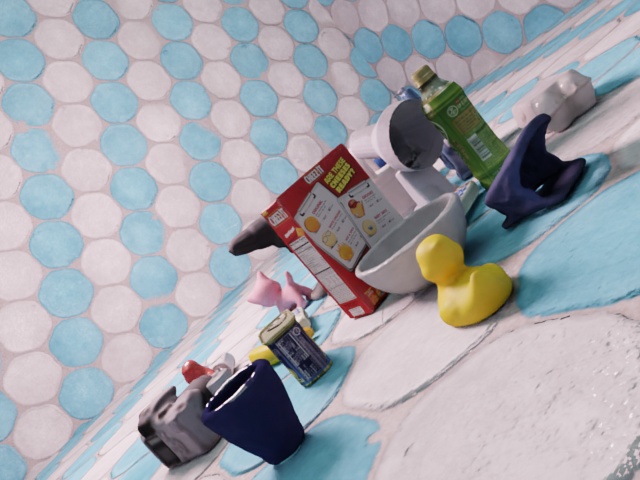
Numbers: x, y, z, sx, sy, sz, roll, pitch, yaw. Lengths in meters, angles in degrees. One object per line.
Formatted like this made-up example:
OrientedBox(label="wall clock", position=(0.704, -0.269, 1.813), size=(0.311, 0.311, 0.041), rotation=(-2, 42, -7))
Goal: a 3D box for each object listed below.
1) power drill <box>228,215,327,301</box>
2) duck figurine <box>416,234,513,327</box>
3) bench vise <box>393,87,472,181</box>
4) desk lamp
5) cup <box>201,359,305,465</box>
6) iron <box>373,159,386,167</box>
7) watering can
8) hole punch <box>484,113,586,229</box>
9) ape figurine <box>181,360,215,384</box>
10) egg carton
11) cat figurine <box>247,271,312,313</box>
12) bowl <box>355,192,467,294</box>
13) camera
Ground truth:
OrientedBox(label="power drill", position=(-0.043, 0.018, 1.178), size=(0.230, 0.208, 0.075), rotation=(-43, 7, -21))
OrientedBox(label="duck figurine", position=(0.133, 0.033, 0.568), size=(0.077, 0.086, 0.104), rotation=(-42, 6, -10))
OrientedBox(label="bench vise", position=(0.244, -0.232, 1.154), size=(0.121, 0.220, 0.207), rotation=(-41, 6, -9))
OrientedBox(label="desk lamp", position=(0.152, -0.131, 1.019), size=(0.118, 0.213, 0.203), rotation=(-43, 7, -23))
OrientedBox(label="cup", position=(-0.062, 0.187, 0.619), size=(0.091, 0.095, 0.118), rotation=(-40, 6, 9))
OrientedBox(label="iron", position=(0.178, -0.151, 1.356), size=(0.118, 0.141, 0.259), rotation=(-37, 7, 31))
OrientedBox(label="watering can", position=(0.134, -0.124, 1.180), size=(0.173, 0.194, 0.101), rotation=(-41, 6, -1))
OrientedBox(label="hole punch", position=(0.245, -0.083, 0.691), size=(0.109, 0.091, 0.101), rotation=(-45, 8, -37))
OrientedBox(label="ape figurine", position=(-0.223, 0.264, 1.066), size=(0.077, 0.092, 0.076), rotation=(-37, 7, 25))
OrientedBox(label="egg carton", position=(0.386, -0.226, 0.955), size=(0.107, 0.069, 0.150), rotation=(-40, 6, 5))
OrientedBox(label="cat figurine", position=(-0.092, 0.112, 1.234), size=(0.127, 0.118, 0.067), rotation=(-36, 8, 36))
OrientedBox(label="bowl", position=(0.131, 0.018, 0.745), size=(0.167, 0.075, 0.167), rotation=(-40, 6, 6))
OrientedBox(label="camera", position=(-0.203, 0.265, 0.893), size=(0.143, 0.101, 0.137), rotation=(-35, 8, 40))
